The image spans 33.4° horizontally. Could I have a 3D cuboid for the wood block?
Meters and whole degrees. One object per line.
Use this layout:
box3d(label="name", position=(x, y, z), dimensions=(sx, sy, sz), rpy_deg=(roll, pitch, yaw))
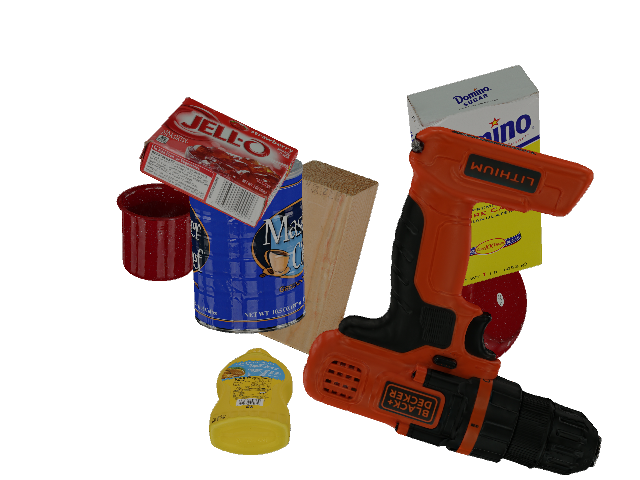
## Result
box3d(label="wood block", position=(-0.008, 0.019, 1.291), dimensions=(0.090, 0.206, 0.090), rpy_deg=(21, 21, 17))

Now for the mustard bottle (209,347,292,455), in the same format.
box3d(label="mustard bottle", position=(-0.084, 0.191, 1.342), dimensions=(0.096, 0.058, 0.191), rpy_deg=(-2, 26, 1))

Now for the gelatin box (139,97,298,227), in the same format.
box3d(label="gelatin box", position=(-0.068, -0.055, 0.723), dimensions=(0.089, 0.030, 0.073), rpy_deg=(27, 34, 1))

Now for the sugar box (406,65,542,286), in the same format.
box3d(label="sugar box", position=(0.124, -0.044, 0.839), dimensions=(0.093, 0.176, 0.048), rpy_deg=(-16, 44, -4))

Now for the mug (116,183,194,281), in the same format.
box3d(label="mug", position=(-0.186, -0.012, 1.187), dimensions=(0.093, 0.081, 0.117), rpy_deg=(-18, 34, -37))

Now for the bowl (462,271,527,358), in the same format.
box3d(label="bowl", position=(0.173, 0.065, 1.152), dimensions=(0.161, 0.162, 0.055), rpy_deg=(0, -6, -40))

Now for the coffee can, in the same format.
box3d(label="coffee can", position=(-0.066, 0.000, 0.960), dimensions=(0.103, 0.140, 0.103), rpy_deg=(-1, 16, 0))

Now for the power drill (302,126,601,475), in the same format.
box3d(label="power drill", position=(0.098, 0.037, 0.635), dimensions=(0.184, 0.188, 0.057), rpy_deg=(17, 9, 2))
